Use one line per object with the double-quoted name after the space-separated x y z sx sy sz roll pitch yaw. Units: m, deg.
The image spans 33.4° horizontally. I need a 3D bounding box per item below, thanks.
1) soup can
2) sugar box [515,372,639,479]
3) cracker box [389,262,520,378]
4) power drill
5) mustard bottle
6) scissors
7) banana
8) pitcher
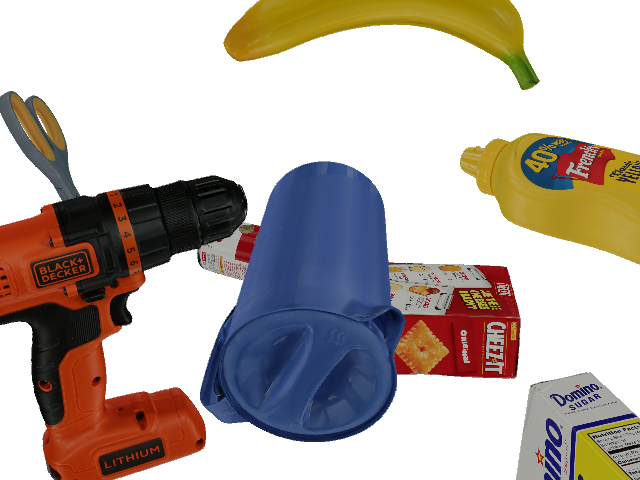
-0.086 0.013 1.261 0.102 0.068 0.068 14 5 20 "soup can"
0.156 0.149 0.510 0.048 0.093 0.176 -9 28 -22 "sugar box"
0.085 0.077 1.072 0.214 0.072 0.164 2 16 5 "cracker box"
-0.125 0.056 0.675 0.184 0.188 0.057 -15 29 -12 "power drill"
0.181 -0.033 0.731 0.192 0.058 0.096 19 38 35 "mustard bottle"
-0.219 -0.048 0.944 0.016 0.201 0.096 -26 23 10 "scissors"
0.041 -0.135 0.640 0.197 0.069 0.037 3 -16 -12 "banana"
-0.011 0.043 0.885 0.149 0.145 0.242 8 34 -1 "pitcher"
